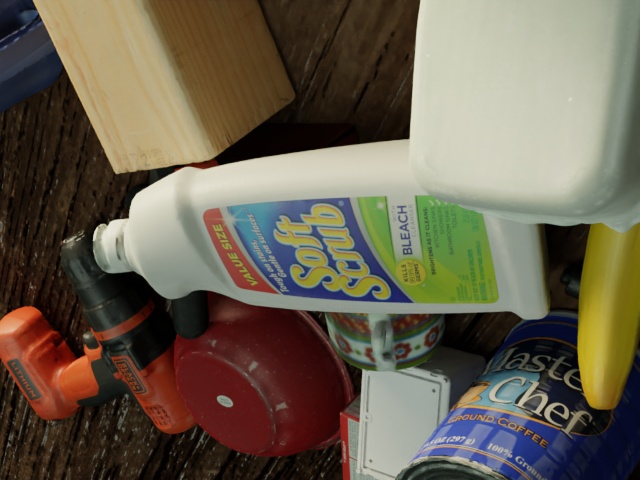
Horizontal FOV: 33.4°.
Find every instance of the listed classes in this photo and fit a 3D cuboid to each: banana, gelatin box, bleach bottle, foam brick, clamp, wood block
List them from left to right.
[{"bbox_3d":[-0.106,-0.153,0.618,0.090,0.090,0.206,-4,117,41],"label":"wood block"},{"bbox_3d":[-0.090,0.000,0.705,0.120,0.039,0.172,64,160,4],"label":"clamp"},{"bbox_3d":[-0.017,-0.038,0.656,0.078,0.052,0.051,6,123,38],"label":"foam brick"},{"bbox_3d":[-0.004,0.001,0.594,0.251,0.068,0.102,-6,117,15],"label":"bleach bottle"},{"bbox_3d":[0.059,0.156,0.754,0.089,0.030,0.073,17,128,30],"label":"gelatin box"},{"bbox_3d":[0.155,-0.009,0.523,0.037,0.069,0.198,10,124,3],"label":"banana"}]

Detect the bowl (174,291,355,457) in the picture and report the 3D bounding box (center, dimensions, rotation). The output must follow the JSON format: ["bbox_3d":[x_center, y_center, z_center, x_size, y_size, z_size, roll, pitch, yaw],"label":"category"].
[{"bbox_3d":[-0.055,0.106,0.793,0.162,0.055,0.162,21,131,26],"label":"bowl"}]

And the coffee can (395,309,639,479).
[{"bbox_3d":[0.118,0.118,0.593,0.103,0.140,0.103,22,132,27],"label":"coffee can"}]

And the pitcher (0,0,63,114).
[{"bbox_3d":[-0.289,-0.101,0.694,0.145,0.242,0.149,43,144,2],"label":"pitcher"}]

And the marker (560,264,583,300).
[{"bbox_3d":[0.185,0.045,0.573,0.121,0.020,0.020,27,134,22],"label":"marker"}]

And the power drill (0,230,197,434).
[{"bbox_3d":[-0.198,0.085,0.894,0.188,0.057,0.184,-12,111,44],"label":"power drill"}]
